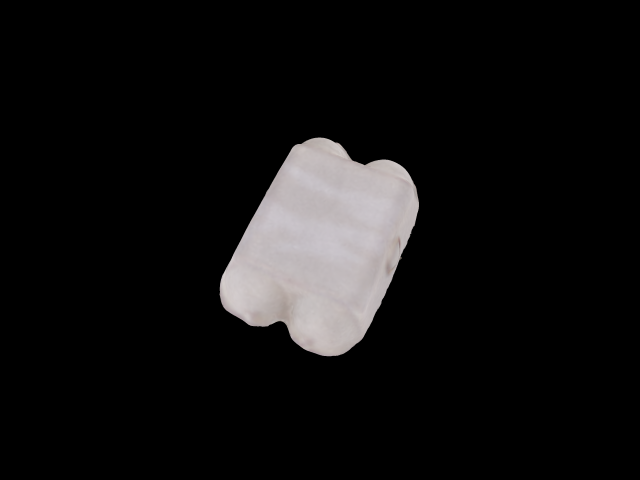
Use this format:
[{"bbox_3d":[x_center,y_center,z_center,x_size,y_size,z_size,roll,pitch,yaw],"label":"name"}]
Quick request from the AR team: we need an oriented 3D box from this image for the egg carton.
[{"bbox_3d":[0.004,0.001,0.400,0.107,0.069,0.150,20,66,10],"label":"egg carton"}]
